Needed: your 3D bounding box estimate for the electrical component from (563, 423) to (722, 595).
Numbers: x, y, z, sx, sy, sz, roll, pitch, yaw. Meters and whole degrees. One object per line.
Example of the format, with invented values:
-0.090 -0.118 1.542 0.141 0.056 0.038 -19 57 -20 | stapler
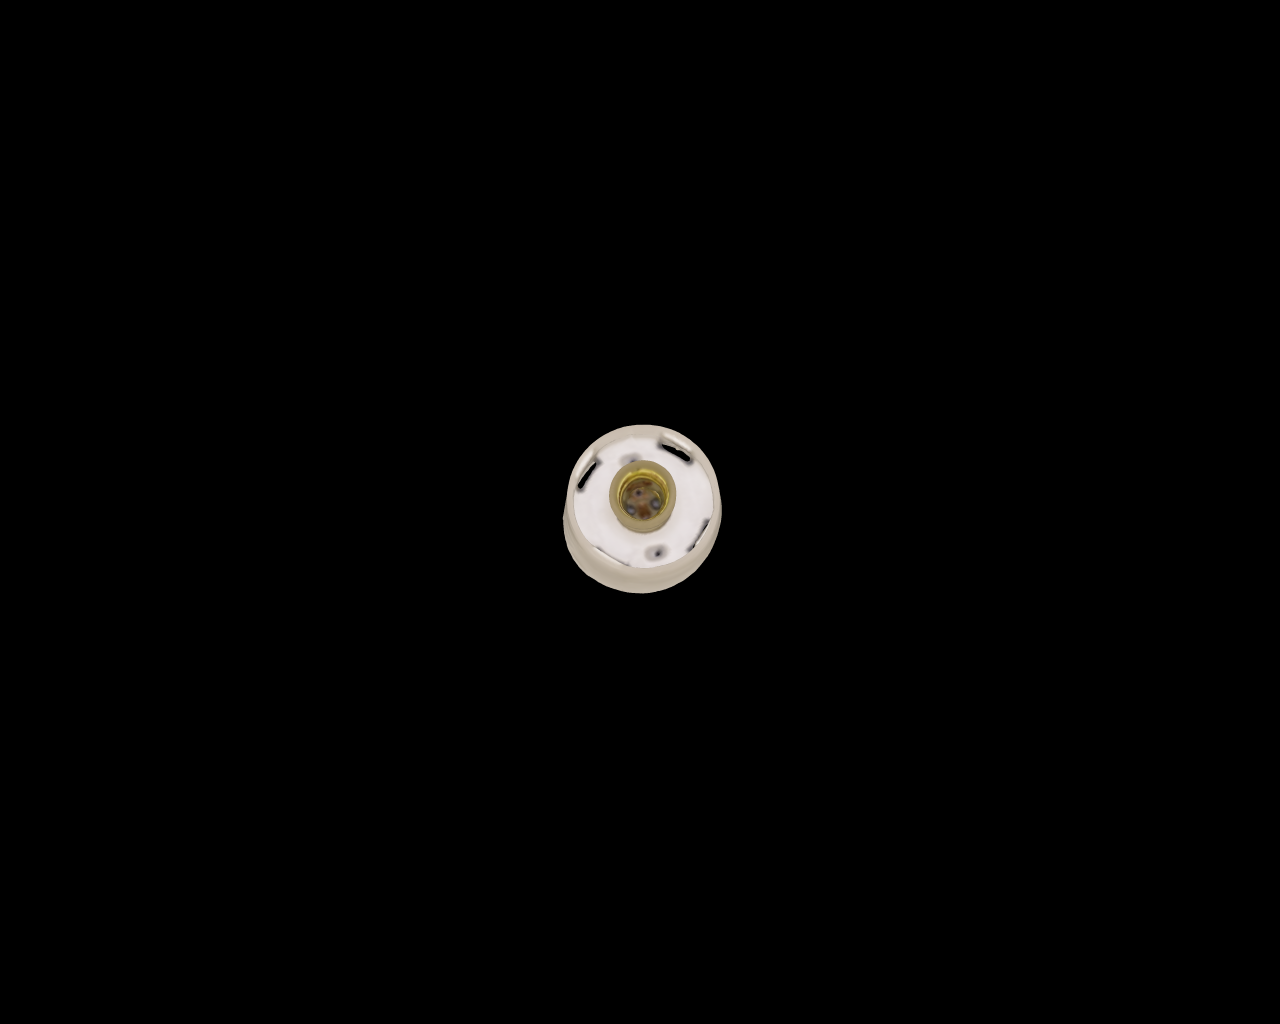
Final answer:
0.001 -0.003 0.650 0.099 0.099 0.064 0 -16 0 | electrical component
